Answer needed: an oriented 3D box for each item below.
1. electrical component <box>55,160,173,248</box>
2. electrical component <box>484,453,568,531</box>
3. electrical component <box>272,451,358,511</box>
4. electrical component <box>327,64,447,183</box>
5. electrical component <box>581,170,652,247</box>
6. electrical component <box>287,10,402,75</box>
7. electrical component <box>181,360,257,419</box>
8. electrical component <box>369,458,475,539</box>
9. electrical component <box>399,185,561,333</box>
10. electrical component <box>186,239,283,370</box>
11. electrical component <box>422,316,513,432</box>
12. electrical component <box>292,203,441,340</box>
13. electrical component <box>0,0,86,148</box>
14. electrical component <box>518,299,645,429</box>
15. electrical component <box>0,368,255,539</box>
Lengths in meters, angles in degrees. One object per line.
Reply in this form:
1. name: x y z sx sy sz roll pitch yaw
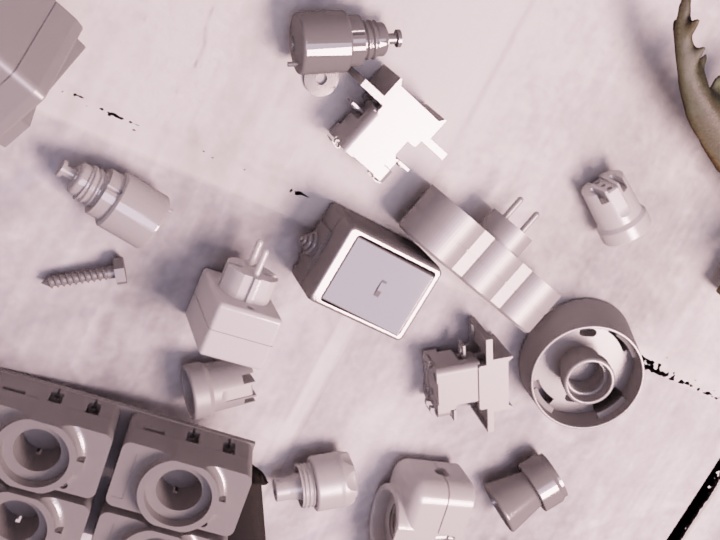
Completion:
1. electrical component: -0.161 -0.046 0.699 0.078 0.040 0.040 32 99 -26
2. electrical component: 0.137 0.183 0.888 0.055 0.045 0.045 -30 117 -5
3. electrical component: -0.035 0.164 0.825 0.062 0.043 0.043 -7 114 -14
4. electrical component: 0.016 -0.098 0.734 0.081 0.042 0.063 39 98 -27
5. electrical component: 0.193 -0.047 0.815 0.040 0.040 0.046 -34 112 -2
6. electrical component: -0.011 -0.150 0.704 0.078 0.040 0.040 -6 113 -15
7. electrical component: -0.102 0.083 0.773 0.046 0.040 0.040 -11 115 -20
8. electrical component: 0.046 0.201 0.861 0.059 0.053 0.095 9 108 -21
9. electrical component: 0.100 -0.020 0.787 0.138 0.052 0.073 38 96 -28
10. electrical component: -0.080 0.016 0.736 0.047 0.065 0.076 18 105 -24
11. electrical component: 0.081 0.083 0.830 0.064 0.042 0.081 -9 113 -12
12. electrical component: 0.000 0.000 0.758 0.096 0.061 0.061 26 102 -25
13. electrical component: -0.205 -0.125 0.626 0.062 0.096 0.061 -31 122 30
14. electrical component: 0.177 0.075 0.859 0.099 0.064 0.099 -1 111 -3
15. electrical component: -0.178 0.151 0.741 0.186 0.060 0.105 18 105 -10
